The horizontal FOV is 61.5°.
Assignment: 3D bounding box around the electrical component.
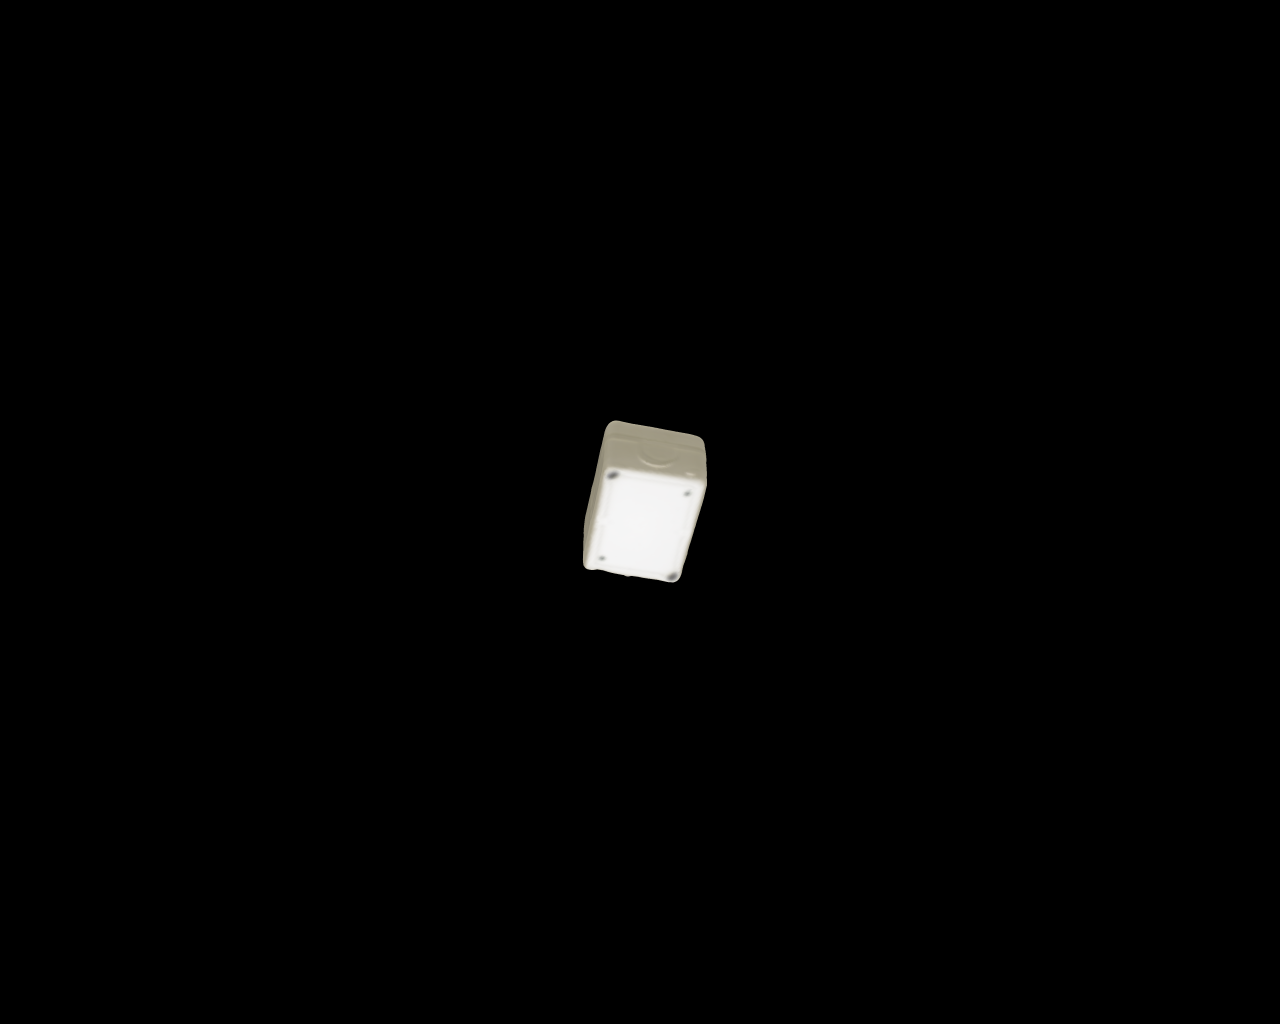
[{"bbox_3d":[0.001,-0.003,0.650,0.062,0.096,0.061,9,36,-7],"label":"electrical component"}]
